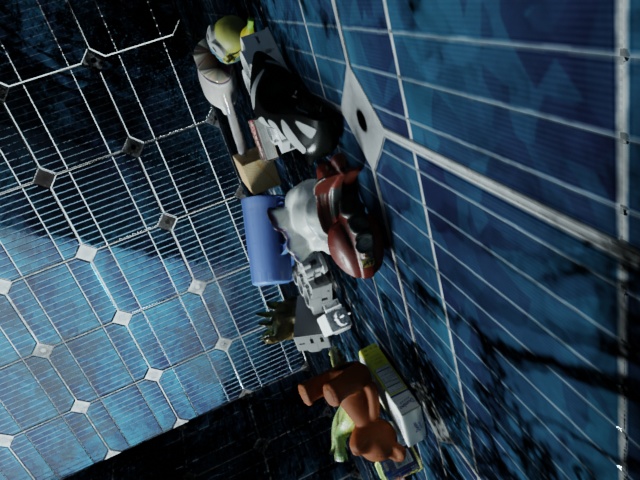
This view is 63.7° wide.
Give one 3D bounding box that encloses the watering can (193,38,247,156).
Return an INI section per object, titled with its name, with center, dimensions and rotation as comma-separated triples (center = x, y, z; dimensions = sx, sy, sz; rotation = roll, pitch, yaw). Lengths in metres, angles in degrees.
[watering can]
center = -0.279, -0.430, 1.487
dimensions = 0.221, 0.104, 0.352
rotation = 100, 147, -71

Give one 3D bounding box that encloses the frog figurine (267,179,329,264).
[frog figurine]
center = 0.003, -0.044, 0.879
dimensions = 0.157, 0.123, 0.139
rotation = -33, 67, 43

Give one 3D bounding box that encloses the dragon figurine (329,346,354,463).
[dragon figurine]
center = 0.062, 0.370, 1.206
dimensions = 0.406, 0.122, 0.245
rotation = 135, 128, -76
